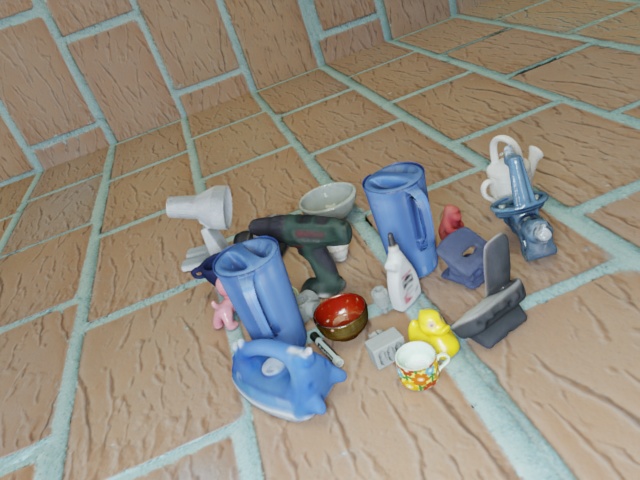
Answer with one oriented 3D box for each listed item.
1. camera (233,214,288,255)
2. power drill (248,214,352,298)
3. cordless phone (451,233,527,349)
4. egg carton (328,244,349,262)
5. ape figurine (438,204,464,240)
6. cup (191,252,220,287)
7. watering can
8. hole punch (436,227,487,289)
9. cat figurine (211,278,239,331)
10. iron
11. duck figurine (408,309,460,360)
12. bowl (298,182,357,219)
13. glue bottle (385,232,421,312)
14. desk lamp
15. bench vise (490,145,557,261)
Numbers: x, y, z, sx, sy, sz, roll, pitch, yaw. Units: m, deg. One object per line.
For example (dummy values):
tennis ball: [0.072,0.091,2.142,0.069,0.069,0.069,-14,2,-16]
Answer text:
camera: [-0.159,-0.012,1.545,0.136,0.101,0.143,-5,33,24]
power drill: [-0.029,0.031,1.289,0.229,0.209,0.075,-8,32,19]
cordless phone: [0.296,0.086,1.030,0.148,0.185,0.093,-34,33,-25]
egg carton: [0.013,0.005,1.448,0.107,0.069,0.150,-19,30,0]
ape figurine: [0.309,-0.040,1.328,0.075,0.092,0.078,2,36,32]
cup: [-0.254,0.094,1.430,0.117,0.095,0.091,-17,30,3]
watering can: [0.448,-0.162,1.348,0.100,0.194,0.173,11,42,42]
hole punch: [0.313,0.034,1.203,0.109,0.091,0.100,-35,33,-26]
cat figurine: [-0.216,0.127,1.329,0.067,0.118,0.128,-4,33,26]
iron: [-0.089,0.233,1.054,0.257,0.142,0.119,3,36,34]
duck figurine: [0.203,0.163,1.057,0.078,0.086,0.104,-35,33,-25]
bowl: [0.029,-0.091,1.595,0.167,0.075,0.167,-14,30,9]
glue bottle: [0.160,0.059,1.168,0.037,0.173,0.078,9,40,40]
desk lamp: [-0.316,-0.038,1.565,0.203,0.214,0.118,-13,30,10]
bench vise: [0.437,-0.082,1.195,0.121,0.220,0.206,-25,30,-11]
